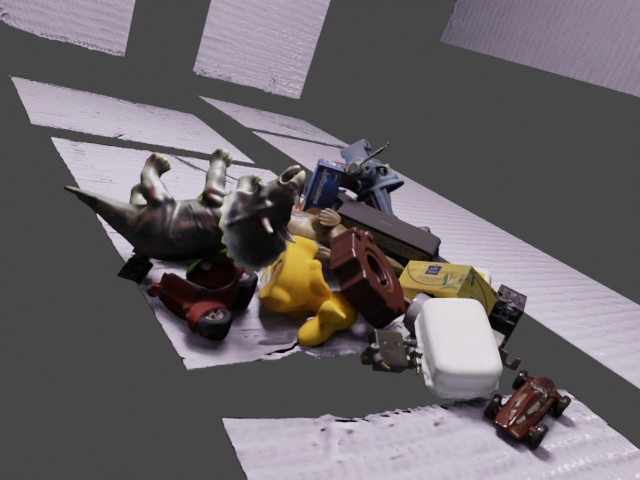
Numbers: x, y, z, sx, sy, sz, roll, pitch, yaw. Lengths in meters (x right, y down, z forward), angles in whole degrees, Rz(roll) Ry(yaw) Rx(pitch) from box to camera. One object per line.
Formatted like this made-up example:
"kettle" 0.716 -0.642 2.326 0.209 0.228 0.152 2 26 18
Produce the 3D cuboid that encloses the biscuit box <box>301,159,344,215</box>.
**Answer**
"biscuit box" -0.006 -0.078 1.201 0.063 0.202 0.059 17 19 -8

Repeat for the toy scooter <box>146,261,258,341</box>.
"toy scooter" -0.178 0.077 0.811 0.135 0.075 0.184 19 23 5

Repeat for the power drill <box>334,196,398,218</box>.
"power drill" 0.123 -0.069 1.500 0.207 0.085 0.232 2 26 -32

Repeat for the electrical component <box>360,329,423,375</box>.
"electrical component" 0.113 0.175 0.834 0.102 0.045 0.078 16 51 -18

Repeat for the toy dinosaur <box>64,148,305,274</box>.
"toy dinosaur" -0.207 -0.031 0.821 0.405 0.131 0.192 -9 55 8

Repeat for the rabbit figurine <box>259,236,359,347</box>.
"rabbit figurine" -0.004 0.094 0.879 0.173 0.122 0.162 33 16 -21

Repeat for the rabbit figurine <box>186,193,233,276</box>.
"rabbit figurine" -0.175 0.003 0.941 0.170 0.121 0.159 22 25 16

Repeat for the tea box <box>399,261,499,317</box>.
"tea box" 0.238 0.096 1.022 0.098 0.068 0.170 41 -18 -23

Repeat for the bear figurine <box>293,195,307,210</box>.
"bear figurine" -0.083 -0.103 1.323 0.120 0.131 0.196 18 24 -18

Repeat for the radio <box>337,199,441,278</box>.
"radio" 0.136 0.014 1.183 0.230 0.131 0.073 26 42 15

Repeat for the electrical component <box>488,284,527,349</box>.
"electrical component" 0.350 0.153 1.045 0.058 0.114 0.134 30 18 16

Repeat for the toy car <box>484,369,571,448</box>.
"toy car" 0.328 0.255 0.838 0.089 0.053 0.202 35 23 31

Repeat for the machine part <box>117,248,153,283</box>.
"machine part" -0.288 0.015 0.888 0.039 0.084 0.139 42 24 -22

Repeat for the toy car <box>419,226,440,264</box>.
"toy car" 0.227 0.039 1.278 0.103 0.109 0.162 -10 23 5

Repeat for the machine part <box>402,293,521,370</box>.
"machine part" 0.237 0.165 0.962 0.243 0.079 0.079 27 20 20

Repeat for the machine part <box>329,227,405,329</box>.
"machine part" 0.084 0.062 0.929 0.179 0.056 0.179 47 23 -28

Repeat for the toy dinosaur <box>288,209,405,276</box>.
"toy dinosaur" -0.002 -0.003 1.078 0.472 0.105 0.198 25 -3 1

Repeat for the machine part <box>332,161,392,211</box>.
"machine part" 0.077 -0.088 1.362 0.201 0.087 0.201 13 55 -21

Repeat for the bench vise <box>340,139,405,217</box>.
"bench vise" 0.135 -0.109 1.245 0.129 0.240 0.223 -21 -7 11

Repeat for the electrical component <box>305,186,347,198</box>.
"electrical component" 0.023 -0.132 1.577 0.119 0.047 0.075 12 11 35
